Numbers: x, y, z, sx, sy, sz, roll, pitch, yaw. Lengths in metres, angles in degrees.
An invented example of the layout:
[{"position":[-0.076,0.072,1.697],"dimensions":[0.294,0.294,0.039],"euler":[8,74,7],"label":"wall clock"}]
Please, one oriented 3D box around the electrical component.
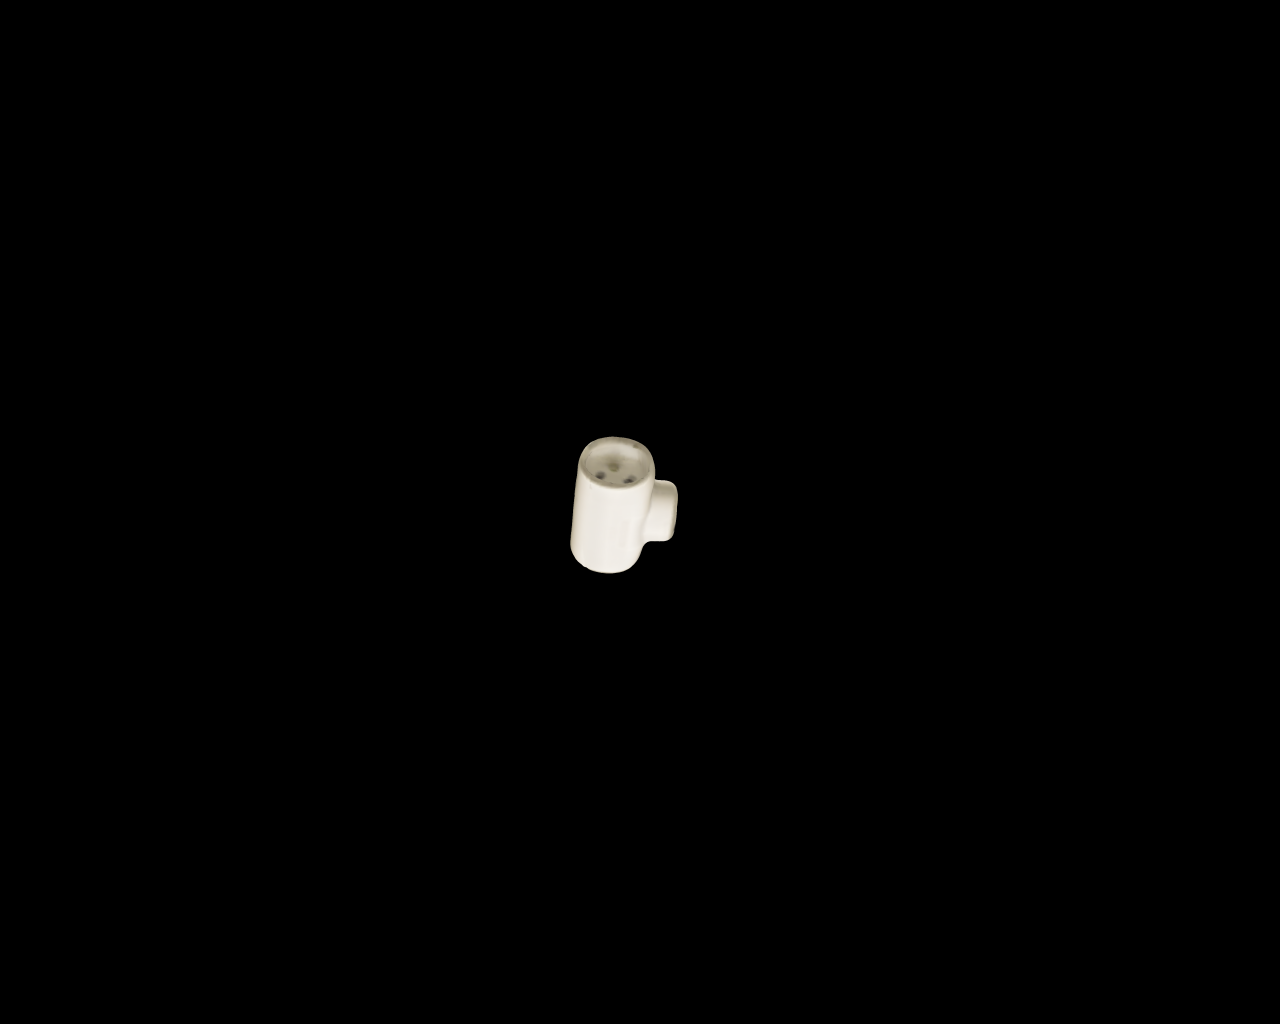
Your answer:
[{"position":[0.001,-0.003,0.650],"dimensions":[0.079,0.043,0.077],"euler":[4,-43,-4],"label":"electrical component"}]
